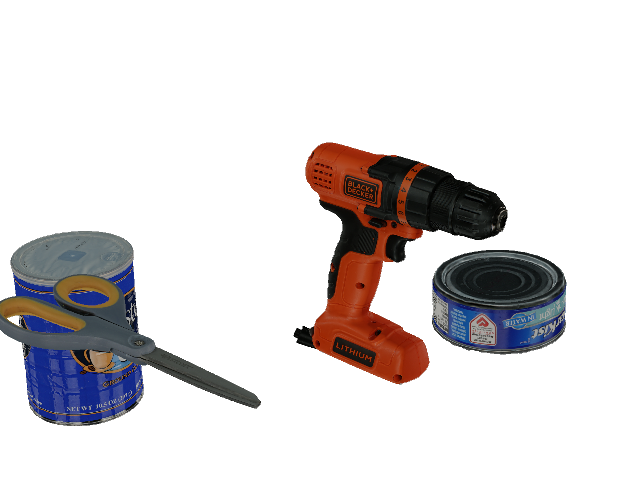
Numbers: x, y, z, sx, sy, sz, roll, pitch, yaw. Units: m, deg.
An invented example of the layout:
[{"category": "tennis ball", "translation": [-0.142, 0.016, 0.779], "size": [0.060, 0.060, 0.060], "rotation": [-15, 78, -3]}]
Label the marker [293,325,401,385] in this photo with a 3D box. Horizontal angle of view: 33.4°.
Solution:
[{"category": "marker", "translation": [0.030, 0.116, 1.086], "size": [0.121, 0.020, 0.020], "rotation": [22, 2, 6]}]

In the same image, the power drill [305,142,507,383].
[{"category": "power drill", "translation": [0.063, 0.021, 0.898], "size": [0.185, 0.188, 0.057], "rotation": [21, 25, 34]}]

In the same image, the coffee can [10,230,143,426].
[{"category": "coffee can", "translation": [-0.210, 0.075, 0.933], "size": [0.103, 0.140, 0.103], "rotation": [0, 23, 0]}]

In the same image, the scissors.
[{"category": "scissors", "translation": [-0.120, 0.062, 0.718], "size": [0.202, 0.016, 0.096], "rotation": [12, 28, 13]}]

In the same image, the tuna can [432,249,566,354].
[{"category": "tuna can", "translation": [0.114, 0.037, 0.685], "size": [0.086, 0.034, 0.086], "rotation": [-3, 24, 1]}]
